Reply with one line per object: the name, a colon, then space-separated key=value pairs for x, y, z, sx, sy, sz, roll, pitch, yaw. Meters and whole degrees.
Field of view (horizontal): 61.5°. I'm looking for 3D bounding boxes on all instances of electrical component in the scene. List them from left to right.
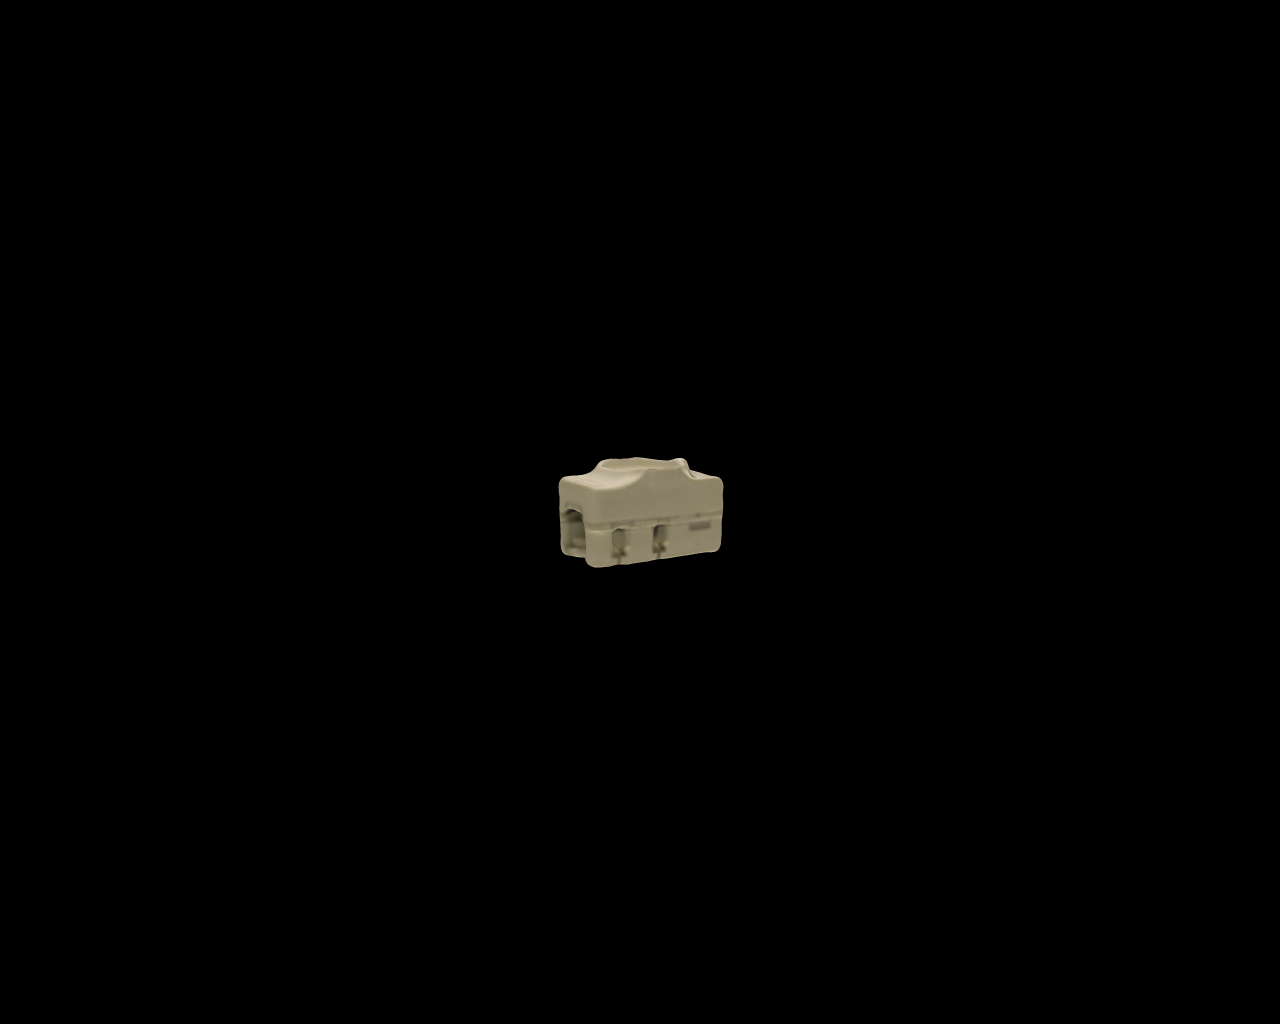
electrical component: x=0.001 y=-0.003 z=0.650 sx=0.090 sy=0.055 sz=0.050 roll=-5 pitch=12 yaw=-28
